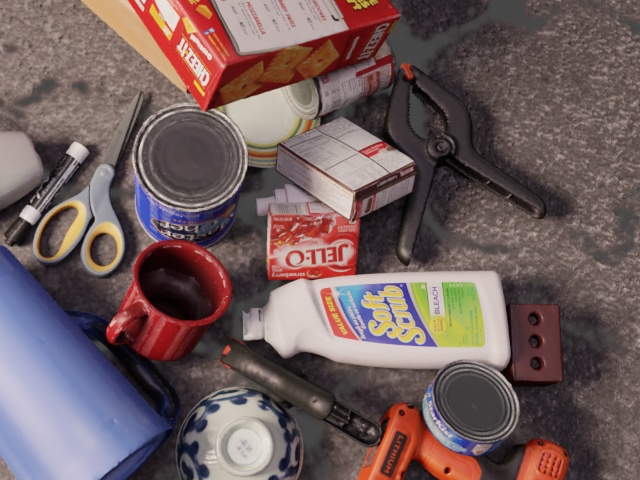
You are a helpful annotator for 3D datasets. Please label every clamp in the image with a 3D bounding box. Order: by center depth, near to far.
[{"bbox_3d":[-0.029,0.133,0.971,0.172,0.120,0.039,24,74,25],"label":"clamp"},{"bbox_3d":[0.115,-0.082,1.097,0.164,0.036,0.210,-25,78,-13],"label":"clamp"}]

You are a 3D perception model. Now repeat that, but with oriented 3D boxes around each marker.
[{"bbox_3d":[-0.268,-0.044,1.041,0.020,0.020,0.121,33,73,1],"label":"marker"}]

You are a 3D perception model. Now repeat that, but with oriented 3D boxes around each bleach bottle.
[{"bbox_3d":[0.051,0.084,1.031,0.250,0.068,0.102,-3,73,-7],"label":"bleach bottle"}]

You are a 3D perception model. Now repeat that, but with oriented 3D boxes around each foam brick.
[{"bbox_3d":[0.205,0.104,1.052,0.053,0.051,0.078,2,75,-8],"label":"foam brick"}]

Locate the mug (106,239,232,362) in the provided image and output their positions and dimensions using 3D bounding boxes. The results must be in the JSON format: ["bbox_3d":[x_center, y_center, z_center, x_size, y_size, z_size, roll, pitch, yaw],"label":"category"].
[{"bbox_3d":[-0.146,0.064,0.979,0.117,0.082,0.093,-30,73,-41],"label":"mug"}]

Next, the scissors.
[{"bbox_3d":[-0.201,-0.047,1.053,0.096,0.016,0.201,36,73,1],"label":"scissors"}]

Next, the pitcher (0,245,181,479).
[{"bbox_3d":[-0.247,0.120,0.953,0.145,0.149,0.243,-41,81,-1],"label":"pitcher"}]

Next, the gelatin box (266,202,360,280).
[{"bbox_3d":[-0.007,0.001,1.040,0.089,0.030,0.073,-1,119,-8],"label":"gelatin box"}]

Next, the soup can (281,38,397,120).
[{"bbox_3d":[0.018,-0.168,1.078,0.102,0.069,0.068,-27,80,-29],"label":"soup can"}]

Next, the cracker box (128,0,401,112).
[{"bbox_3d":[-0.057,-0.223,0.990,0.213,0.072,0.164,-23,70,-36],"label":"cracker box"}]

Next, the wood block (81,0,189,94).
[{"bbox_3d":[-0.179,-0.258,1.075,0.206,0.091,0.090,42,73,4],"label":"wood block"}]

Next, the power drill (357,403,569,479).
[{"bbox_3d":[0.128,0.249,1.000,0.187,0.057,0.184,25,69,-4],"label":"power drill"}]

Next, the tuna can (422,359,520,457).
[{"bbox_3d":[0.139,0.156,0.987,0.086,0.034,0.086,10,51,-12],"label":"tuna can"}]

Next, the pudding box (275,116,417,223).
[{"bbox_3d":[0.025,-0.072,1.044,0.089,0.039,0.114,-27,46,-34],"label":"pudding box"}]

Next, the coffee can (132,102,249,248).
[{"bbox_3d":[-0.123,-0.056,1.002,0.102,0.140,0.103,2,75,-8],"label":"coffee can"}]
